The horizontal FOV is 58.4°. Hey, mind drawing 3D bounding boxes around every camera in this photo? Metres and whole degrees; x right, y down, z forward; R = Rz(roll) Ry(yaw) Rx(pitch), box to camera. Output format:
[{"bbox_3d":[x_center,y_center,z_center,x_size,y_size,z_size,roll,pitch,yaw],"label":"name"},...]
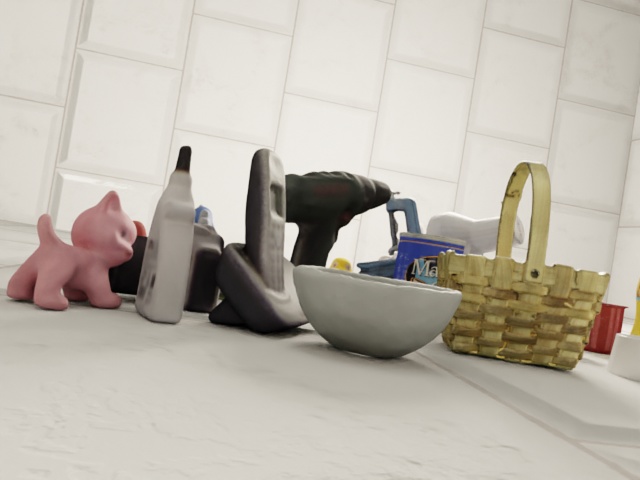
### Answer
[{"bbox_3d":[-0.193,0.023,0.688,0.137,0.101,0.142,10,-1,-26],"label":"camera"}]

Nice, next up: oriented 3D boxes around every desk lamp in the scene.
[{"bbox_3d":[0.296,0.053,1.081,0.202,0.213,0.118,8,-1,41],"label":"desk lamp"}]

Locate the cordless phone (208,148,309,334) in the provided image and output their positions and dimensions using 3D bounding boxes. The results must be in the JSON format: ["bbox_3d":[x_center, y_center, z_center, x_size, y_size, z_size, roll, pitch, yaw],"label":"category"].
[{"bbox_3d":[-0.045,0.003,0.619,0.094,0.185,0.148,9,-1,15],"label":"cordless phone"}]

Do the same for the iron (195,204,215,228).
[{"bbox_3d":[-0.201,0.007,0.949,0.119,0.141,0.258,9,-1,-16],"label":"iron"}]

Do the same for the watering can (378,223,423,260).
[{"bbox_3d":[0.226,0.057,1.345,0.173,0.194,0.100,10,-1,-19],"label":"watering can"}]

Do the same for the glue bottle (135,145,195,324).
[{"bbox_3d":[-0.146,-0.009,0.566,0.037,0.173,0.078,10,-1,-29],"label":"glue bottle"}]

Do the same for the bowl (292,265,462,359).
[{"bbox_3d":[0.050,0.073,0.559,0.167,0.075,0.167,9,-1,0],"label":"bowl"}]

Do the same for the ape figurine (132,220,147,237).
[{"bbox_3d":[-0.253,0.019,0.758,0.076,0.092,0.077,9,-1,-12],"label":"ape figurine"}]

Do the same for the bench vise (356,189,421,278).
[{"bbox_3d":[0.163,0.027,1.021,0.208,0.220,0.121,9,-1,-12],"label":"bench vise"}]

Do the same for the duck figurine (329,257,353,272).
[{"bbox_3d":[0.036,0.076,1.075,0.077,0.086,0.105,9,-1,4],"label":"duck figurine"}]

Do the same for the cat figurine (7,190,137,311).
[{"bbox_3d":[-0.232,0.006,0.567,0.067,0.118,0.128,9,-1,23],"label":"cat figurine"}]

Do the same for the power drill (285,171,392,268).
[{"bbox_3d":[0.007,0.003,0.786,0.075,0.208,0.230,8,-2,44],"label":"power drill"}]
